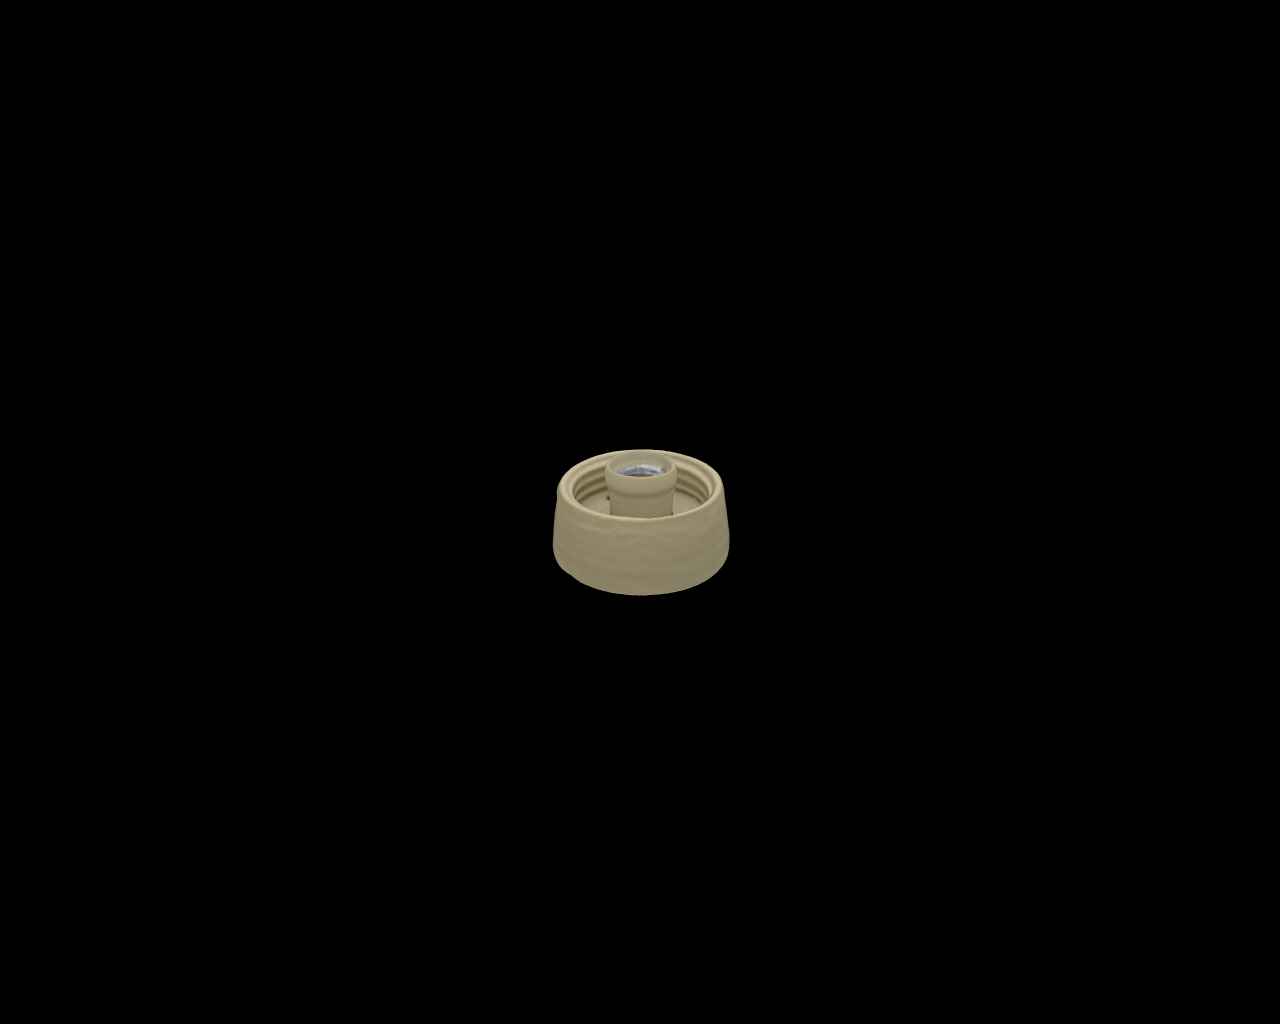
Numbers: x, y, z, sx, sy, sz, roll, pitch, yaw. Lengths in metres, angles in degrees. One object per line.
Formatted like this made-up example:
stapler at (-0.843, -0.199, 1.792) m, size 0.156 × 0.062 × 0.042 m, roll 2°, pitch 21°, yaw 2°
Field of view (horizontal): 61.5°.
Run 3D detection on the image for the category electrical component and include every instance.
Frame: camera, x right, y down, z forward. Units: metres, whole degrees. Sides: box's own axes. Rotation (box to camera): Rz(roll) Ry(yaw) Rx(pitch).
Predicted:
electrical component at (0.001, -0.003, 0.650) m, size 0.108 × 0.060 × 0.108 m, roll 0°, pitch 28°, yaw 0°
